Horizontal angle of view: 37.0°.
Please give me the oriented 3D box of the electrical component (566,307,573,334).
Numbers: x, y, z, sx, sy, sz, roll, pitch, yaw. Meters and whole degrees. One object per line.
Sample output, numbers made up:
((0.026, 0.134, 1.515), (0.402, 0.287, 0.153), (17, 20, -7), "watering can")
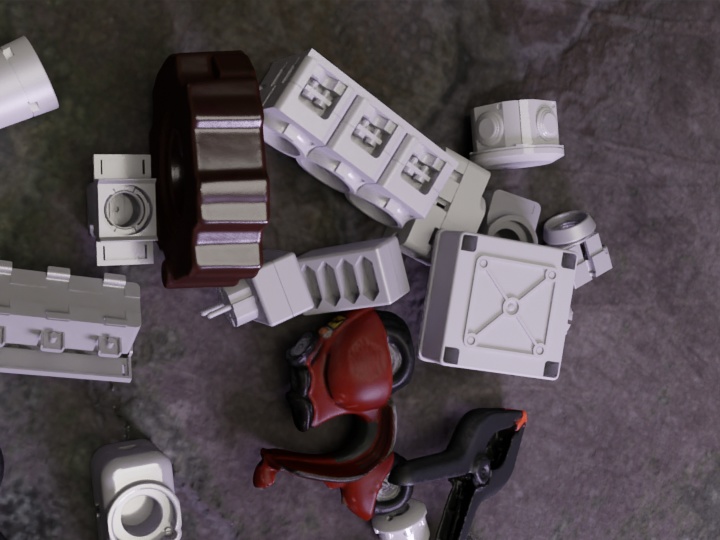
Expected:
((0.163, 0.039, 0.962), (0.077, 0.047, 0.065), (18, 88, -39), "electrical component")

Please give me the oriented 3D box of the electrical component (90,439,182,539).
((-0.170, 0.183, 0.819), (0.054, 0.059, 0.095), (-7, 96, -23), "electrical component")

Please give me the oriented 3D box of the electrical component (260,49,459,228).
((-0.012, -0.100, 0.852), (0.150, 0.089, 0.061), (35, 80, -22), "electrical component")

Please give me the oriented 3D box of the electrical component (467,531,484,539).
((0.087, 0.274, 0.947), (0.064, 0.042, 0.081), (-2, 94, -20), "electrical component")

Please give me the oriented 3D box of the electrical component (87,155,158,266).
((-0.178, -0.045, 0.798), (0.042, 0.064, 0.081), (-2, 94, -23), "electrical component")

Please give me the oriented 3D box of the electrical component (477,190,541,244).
((0.116, -0.021, 0.932), (0.050, 0.056, 0.089), (17, 87, -24), "electrical component")

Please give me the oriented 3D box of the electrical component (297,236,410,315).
((0.000, 0.000, 0.878), (0.076, 0.083, 0.047), (-30, 109, -59), "electrical component")

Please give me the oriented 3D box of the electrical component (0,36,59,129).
((-0.249, -0.132, 0.767), (0.047, 0.055, 0.055), (-27, 104, -16), "electrical component")

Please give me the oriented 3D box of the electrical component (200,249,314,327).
((-0.087, 0.020, 0.840), (0.077, 0.066, 0.047), (-24, 103, -20), "electrical component")

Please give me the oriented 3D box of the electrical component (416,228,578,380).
((0.110, 0.028, 0.869), (0.109, 0.056, 0.108), (9, 90, -19), "electrical component")

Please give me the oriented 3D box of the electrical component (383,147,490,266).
((0.068, -0.051, 0.912), (0.056, 0.050, 0.089), (26, 83, -22), "electrical component")

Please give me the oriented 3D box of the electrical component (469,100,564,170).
((0.133, -0.115, 0.921), (0.080, 0.080, 0.051), (-4, 90, -23), "electrical component")

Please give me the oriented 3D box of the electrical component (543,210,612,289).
((0.193, -0.020, 0.972), (0.066, 0.048, 0.055), (-28, 111, -19), "electrical component")

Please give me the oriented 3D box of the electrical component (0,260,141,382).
((-0.224, 0.035, 0.777), (0.121, 0.063, 0.078), (8, 50, -24), "electrical component")

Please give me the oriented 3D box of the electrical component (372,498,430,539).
((0.039, 0.230, 0.923), (0.048, 0.048, 0.062), (-24, 111, -20), "electrical component")
